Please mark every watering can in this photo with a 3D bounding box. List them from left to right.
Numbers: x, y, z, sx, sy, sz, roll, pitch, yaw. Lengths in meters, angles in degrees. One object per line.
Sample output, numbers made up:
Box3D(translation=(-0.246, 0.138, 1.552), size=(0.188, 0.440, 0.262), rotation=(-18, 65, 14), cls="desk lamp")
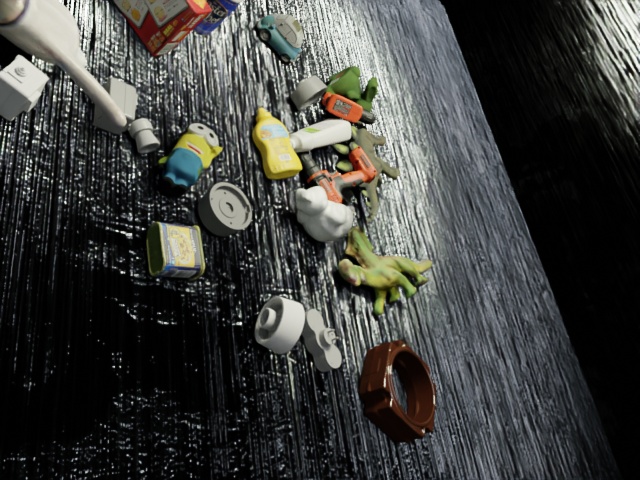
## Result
Box3D(translation=(-0.461, -0.345, 0.859), size=(0.104, 0.350, 0.223), rotation=(-40, -12, 2), cls="watering can")

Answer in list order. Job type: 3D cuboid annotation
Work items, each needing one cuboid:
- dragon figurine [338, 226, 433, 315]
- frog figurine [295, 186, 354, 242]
Box3D(translation=(0.175, 0.055, 1.439), size=(0.120, 0.243, 0.416), rotation=(-39, -3, 34), cls="dragon figurine")
Box3D(translation=(0.004, -0.064, 1.266), size=(0.138, 0.124, 0.158), rotation=(10, -10, 27), cls="frog figurine")
